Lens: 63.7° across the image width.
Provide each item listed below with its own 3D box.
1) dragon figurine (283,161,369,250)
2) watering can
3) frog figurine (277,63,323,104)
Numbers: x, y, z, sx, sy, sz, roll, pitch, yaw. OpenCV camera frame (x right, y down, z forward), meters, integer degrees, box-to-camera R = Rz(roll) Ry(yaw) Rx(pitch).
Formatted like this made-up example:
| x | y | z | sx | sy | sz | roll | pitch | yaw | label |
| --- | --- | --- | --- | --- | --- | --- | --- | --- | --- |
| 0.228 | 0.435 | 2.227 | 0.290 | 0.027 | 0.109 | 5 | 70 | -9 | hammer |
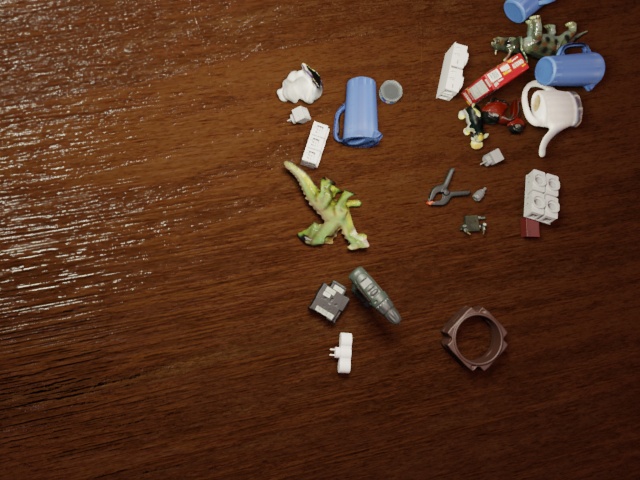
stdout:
| x | y | z | sx | sy | sz | roll | pitch | yaw | label |
| --- | --- | --- | --- | --- | --- | --- | --- | --- | --- |
| 0.006 | -0.093 | 1.857 | 0.410 | 0.122 | 0.243 | 27 | 90 | -2 | dragon figurine |
| 0.896 | -0.468 | 1.978 | 0.224 | 0.102 | 0.354 | 0 | 67 | -5 | watering can |
| -0.073 | -0.561 | 1.913 | 0.157 | 0.125 | 0.137 | -36 | 99 | 28 | frog figurine |
